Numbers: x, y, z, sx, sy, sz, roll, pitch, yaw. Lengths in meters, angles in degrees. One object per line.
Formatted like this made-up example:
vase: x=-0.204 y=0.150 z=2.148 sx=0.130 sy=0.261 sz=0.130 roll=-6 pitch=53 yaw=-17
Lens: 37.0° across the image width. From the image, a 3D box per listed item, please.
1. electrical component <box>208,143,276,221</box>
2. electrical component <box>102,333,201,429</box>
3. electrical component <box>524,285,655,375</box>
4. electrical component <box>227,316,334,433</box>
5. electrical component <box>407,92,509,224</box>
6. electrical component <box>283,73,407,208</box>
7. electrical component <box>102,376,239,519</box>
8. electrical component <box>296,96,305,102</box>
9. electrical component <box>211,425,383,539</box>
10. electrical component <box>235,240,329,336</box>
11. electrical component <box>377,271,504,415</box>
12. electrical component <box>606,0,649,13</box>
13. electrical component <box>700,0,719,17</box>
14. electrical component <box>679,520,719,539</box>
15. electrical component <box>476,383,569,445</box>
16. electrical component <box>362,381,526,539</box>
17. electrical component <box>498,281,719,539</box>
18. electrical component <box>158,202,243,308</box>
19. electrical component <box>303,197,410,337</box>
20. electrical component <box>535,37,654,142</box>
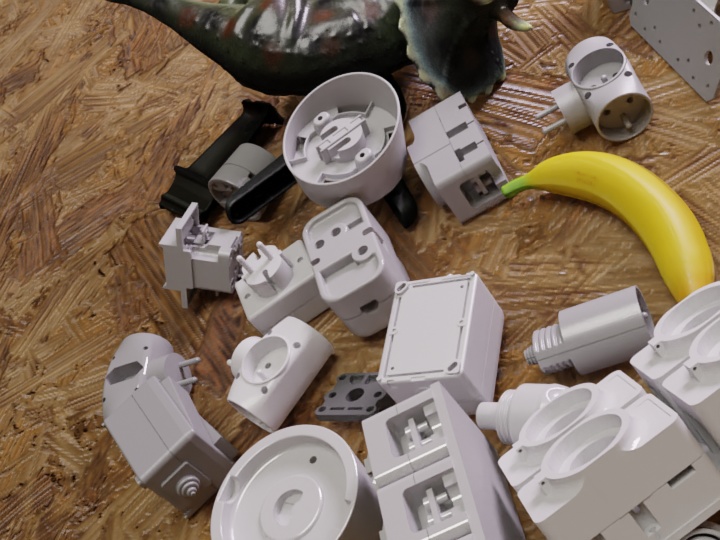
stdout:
electrical component: x=-0.099 y=-0.079 z=0.955 sx=0.055 sy=0.055 sz=0.047 roll=10 pitch=57 yaw=40
electrical component: x=-0.162 y=0.089 z=0.860 sx=0.079 sy=0.043 sz=0.077 roll=-18 pitch=46 yaw=23
electrical component: x=0.143 y=0.043 z=0.682 sx=0.081 sy=0.043 sz=0.043 roll=-21 pitch=45 yaw=20
electrical component: x=-0.071 y=0.073 z=0.809 sx=0.079 sy=0.044 sz=0.077 roll=20 pitch=68 yaw=44
electrical component: x=0.074 y=-0.086 z=0.839 sx=0.056 sy=0.050 sz=0.089 roll=-29 pitch=43 yaw=12
electrical component: x=-0.011 y=-0.099 z=0.845 sx=0.099 sy=0.064 sz=0.099 roll=-8 pitch=53 yaw=11
electrical component: x=-0.134 y=0.130 z=0.791 sx=0.061 sy=0.061 sz=0.096 roll=-44 pitch=42 yaw=-5
electrical component: x=-0.044 y=-0.182 z=1.016 sx=0.040 sy=0.040 sz=0.046 roll=-18 pitch=51 yaw=22
electrical component: x=-0.035 y=0.162 z=0.693 sx=0.108 sy=0.060 sz=0.108 roll=-19 pitch=46 yaw=21
electrical component: x=-0.067 y=0.007 z=0.839 sx=0.066 sy=0.076 sz=0.047 roll=-34 pitch=42 yaw=5
electrical component: x=0.058 y=0.048 z=0.725 sx=0.062 sy=0.061 sz=0.096 roll=-9 pitch=50 yaw=29
electrical component: x=0.237 y=-0.255 z=0.865 sx=0.089 sy=0.055 sz=0.050 roll=-13 pitch=48 yaw=27
electrical component: x=0.287 y=-0.213 z=0.791 sx=0.057 sy=0.058 sz=0.078 roll=12 pitch=72 yaw=42
electrical component: x=0.174 y=0.149 z=0.548 sx=0.043 sy=0.062 sz=0.043 roll=-2 pitch=78 yaw=8
electrical component: x=0.103 y=0.092 z=0.669 sx=0.062 sy=0.043 sz=0.043 roll=-3 pitch=53 yaw=36
electrical component: x=0.053 y=0.155 z=0.615 sx=0.062 sy=0.089 sz=0.150 roll=-28 pitch=43 yaw=13
electrical component: x=0.170 y=0.079 z=0.583 sx=0.186 sy=0.060 sz=0.105 roll=-38 pitch=9 yaw=2
electrical component: x=-0.131 y=-0.010 z=0.903 sx=0.064 sy=0.081 sz=0.042 roll=7 pitch=36 yaw=8
electrical component: x=0.000 y=0.000 z=0.810 sx=0.054 sy=0.059 sz=0.095 roll=-30 pitch=42 yaw=10
electrical component: x=0.170 y=-0.128 z=0.811 sx=0.079 sy=0.044 sz=0.077 roll=-28 pitch=43 yaw=13
